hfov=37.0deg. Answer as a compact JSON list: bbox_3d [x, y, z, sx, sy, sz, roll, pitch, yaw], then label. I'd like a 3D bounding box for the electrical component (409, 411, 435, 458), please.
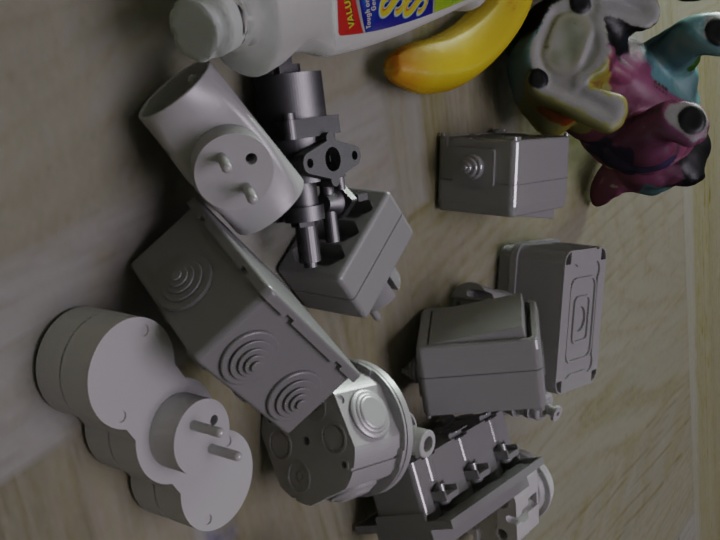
[{"bbox_3d":[0.017,0.103,0.674,0.043,0.062,0.043,-14,108,-52],"label":"electrical component"}]

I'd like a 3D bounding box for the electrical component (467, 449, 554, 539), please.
[{"bbox_3d":[0.112,0.172,0.823,0.057,0.058,0.078,-24,116,-46],"label":"electrical component"}]

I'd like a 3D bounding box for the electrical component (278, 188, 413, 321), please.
[{"bbox_3d":[0.000,0.000,0.642,0.065,0.047,0.076,-60,139,-26],"label":"electrical component"}]

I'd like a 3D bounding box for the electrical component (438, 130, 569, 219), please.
[{"bbox_3d":[0.097,-0.065,0.750,0.096,0.062,0.061,-13,107,-52],"label":"electrical component"}]

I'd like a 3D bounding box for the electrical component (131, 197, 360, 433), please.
[{"bbox_3d":[-0.058,0.024,0.528,0.048,0.099,0.099,-43,137,-1],"label":"electrical component"}]

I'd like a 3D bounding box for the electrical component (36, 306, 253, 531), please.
[{"bbox_3d":[-0.088,0.076,0.515,0.052,0.074,0.138,-57,137,-30],"label":"electrical component"}]

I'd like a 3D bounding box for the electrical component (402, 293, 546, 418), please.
[{"bbox_3d":[0.075,0.056,0.724,0.061,0.096,0.061,-74,157,-65],"label":"electrical component"}]

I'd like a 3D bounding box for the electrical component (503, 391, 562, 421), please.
[{"bbox_3d":[0.114,0.089,0.796,0.040,0.078,0.040,-30,133,-39],"label":"electrical component"}]

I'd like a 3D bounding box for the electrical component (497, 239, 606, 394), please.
[{"bbox_3d":[0.148,0.034,0.843,0.078,0.057,0.113,-7,102,-53],"label":"electrical component"}]

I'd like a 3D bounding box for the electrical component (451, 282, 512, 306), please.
[{"bbox_3d":[0.091,0.031,0.781,0.046,0.040,0.040,21,80,-47],"label":"electrical component"}]

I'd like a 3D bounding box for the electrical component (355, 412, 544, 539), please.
[{"bbox_3d":[0.059,0.140,0.732,0.121,0.079,0.063,-18,92,-51],"label":"electrical component"}]

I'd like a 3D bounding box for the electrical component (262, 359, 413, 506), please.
[{"bbox_3d":[-0.013,0.094,0.618,0.051,0.080,0.080,-6,102,-48],"label":"electrical component"}]

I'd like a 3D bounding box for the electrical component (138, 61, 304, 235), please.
[{"bbox_3d":[-0.063,-0.052,0.510,0.043,0.079,0.077,-38,117,2],"label":"electrical component"}]
